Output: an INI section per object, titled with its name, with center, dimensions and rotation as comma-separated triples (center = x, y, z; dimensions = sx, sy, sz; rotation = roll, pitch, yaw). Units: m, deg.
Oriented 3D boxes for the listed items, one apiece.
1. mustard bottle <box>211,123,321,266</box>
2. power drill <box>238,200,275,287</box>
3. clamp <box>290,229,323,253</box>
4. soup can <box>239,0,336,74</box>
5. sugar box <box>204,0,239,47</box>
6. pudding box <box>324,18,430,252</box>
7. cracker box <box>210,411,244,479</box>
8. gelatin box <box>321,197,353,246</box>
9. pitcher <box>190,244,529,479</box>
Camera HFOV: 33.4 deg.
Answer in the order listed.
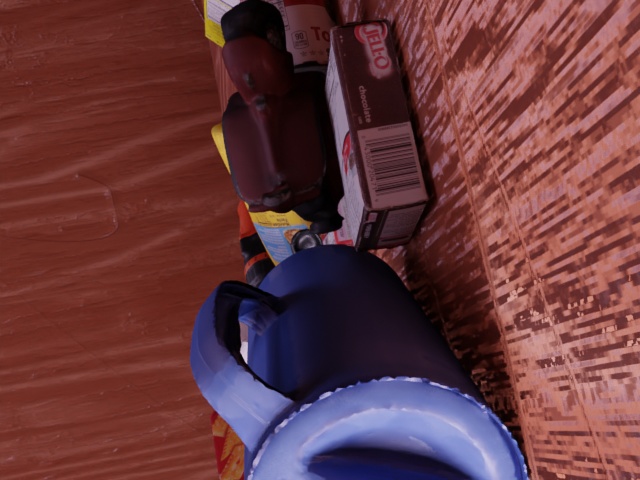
[mustard bottle]
center = -0.023, -0.022, 0.933
dimensions = 0.096, 0.058, 0.191
rotation = 2, 121, 51
[power drill]
center = -0.042, 0.067, 1.136
dimensions = 0.187, 0.057, 0.184
rotation = 80, 180, -47
[clamp]
center = 0.018, 0.072, 0.847
dimensions = 0.171, 0.039, 0.120
rotation = 82, 165, -51
[soup can]
center = -0.022, -0.160, 0.796
dimensions = 0.068, 0.068, 0.102
rotation = 100, 159, -72
[sugar box]
center = -0.069, -0.243, 0.984
dimensions = 0.093, 0.048, 0.176
rotation = -60, -1, -9
[pudding box]
center = 0.030, -0.059, 0.624
dimensions = 0.090, 0.039, 0.113
rotation = 95, 167, -75
[cracker box]
center = -0.020, 0.247, 1.031
dimensions = 0.164, 0.072, 0.214
rotation = 40, -170, -22
[gelatin box]
center = 0.015, -0.032, 0.838
dimensions = 0.073, 0.030, 0.089
rotation = 119, 140, -78
[pitcher]
center = 0.011, 0.081, 0.584
dimensions = 0.243, 0.145, 0.149
rotation = -109, 12, -71
